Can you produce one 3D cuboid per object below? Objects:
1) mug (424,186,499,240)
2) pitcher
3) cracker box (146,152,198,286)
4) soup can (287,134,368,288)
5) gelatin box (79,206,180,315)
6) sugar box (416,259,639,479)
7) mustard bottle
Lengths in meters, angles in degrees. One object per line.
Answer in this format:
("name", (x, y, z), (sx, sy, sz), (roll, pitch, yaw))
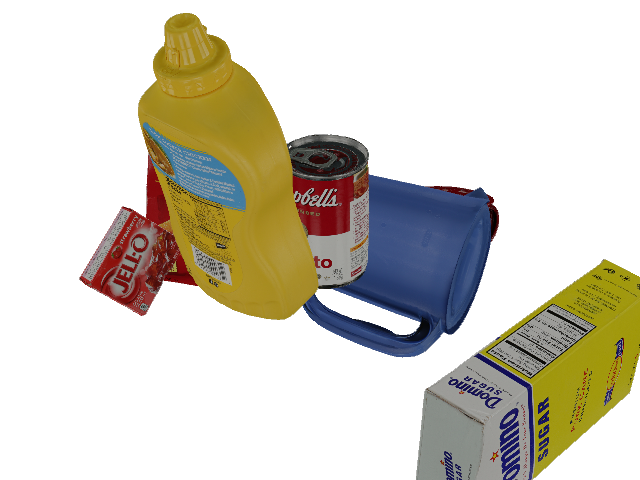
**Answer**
("mug", (0.157, -0.013, 1.223), (0.117, 0.081, 0.093), (-7, 19, -34))
("pitcher", (0.034, 0.004, 1.036), (0.243, 0.145, 0.149), (16, 22, 19))
("cracker box", (-0.163, -0.040, 1.526), (0.164, 0.214, 0.072), (9, 23, 10))
("soup can", (0.003, -0.022, 0.828), (0.068, 0.102, 0.068), (-1, 33, 0))
("gelatin box", (-0.191, 0.022, 1.090), (0.073, 0.089, 0.030), (35, -9, -36))
("sugar box", (0.129, 0.090, 0.629), (0.048, 0.093, 0.175), (28, 43, 33))
("mustard bottle", (-0.057, -0.043, 0.605), (0.096, 0.191, 0.058), (29, 57, 34))
